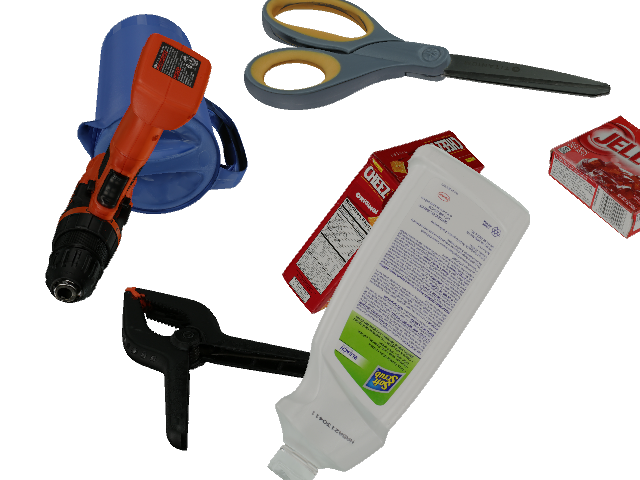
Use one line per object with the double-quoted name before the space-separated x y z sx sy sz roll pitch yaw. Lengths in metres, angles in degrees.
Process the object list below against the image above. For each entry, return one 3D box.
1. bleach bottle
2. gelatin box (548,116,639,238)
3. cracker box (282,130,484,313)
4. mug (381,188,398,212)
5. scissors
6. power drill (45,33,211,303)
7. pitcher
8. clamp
"bleach bottle" 0.041 0.060 0.753 0.102 0.250 0.068 35 -11 8
"gelatin box" 0.228 -0.050 0.803 0.073 0.030 0.089 -25 50 -22
"cracker box" 0.070 -0.023 1.245 0.163 0.072 0.214 -21 -25 -49
"mug" 0.107 0.009 0.993 0.093 0.081 0.117 -11 34 -11
"scissors" 0.045 -0.088 0.582 0.202 0.096 0.016 25 -32 23
"power drill" -0.158 -0.060 0.854 0.057 0.188 0.184 26 33 -17
"pitcher" -0.178 -0.147 1.189 0.145 0.149 0.243 -21 40 5
"clamp" -0.113 0.101 1.006 0.164 0.036 0.210 -18 39 -30
